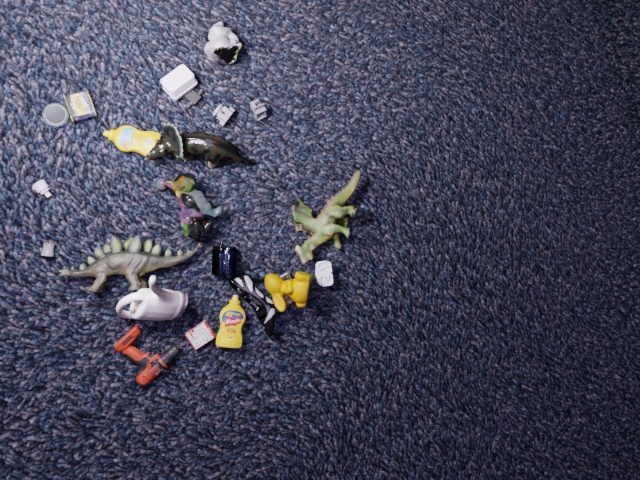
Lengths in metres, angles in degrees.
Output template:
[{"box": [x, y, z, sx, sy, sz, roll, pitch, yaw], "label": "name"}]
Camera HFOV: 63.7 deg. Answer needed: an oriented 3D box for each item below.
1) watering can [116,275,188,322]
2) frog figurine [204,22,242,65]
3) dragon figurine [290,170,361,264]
[{"box": [-0.550, 0.205, 1.751, 0.224, 0.342, 0.106, 10, 58, -39], "label": "watering can"}, {"box": [-0.377, -0.744, 1.954, 0.138, 0.120, 0.162, -31, 60, -6], "label": "frog figurine"}, {"box": [0.006, -0.101, 2.011, 0.242, 0.121, 0.413, 14, 83, -6], "label": "dragon figurine"}]
